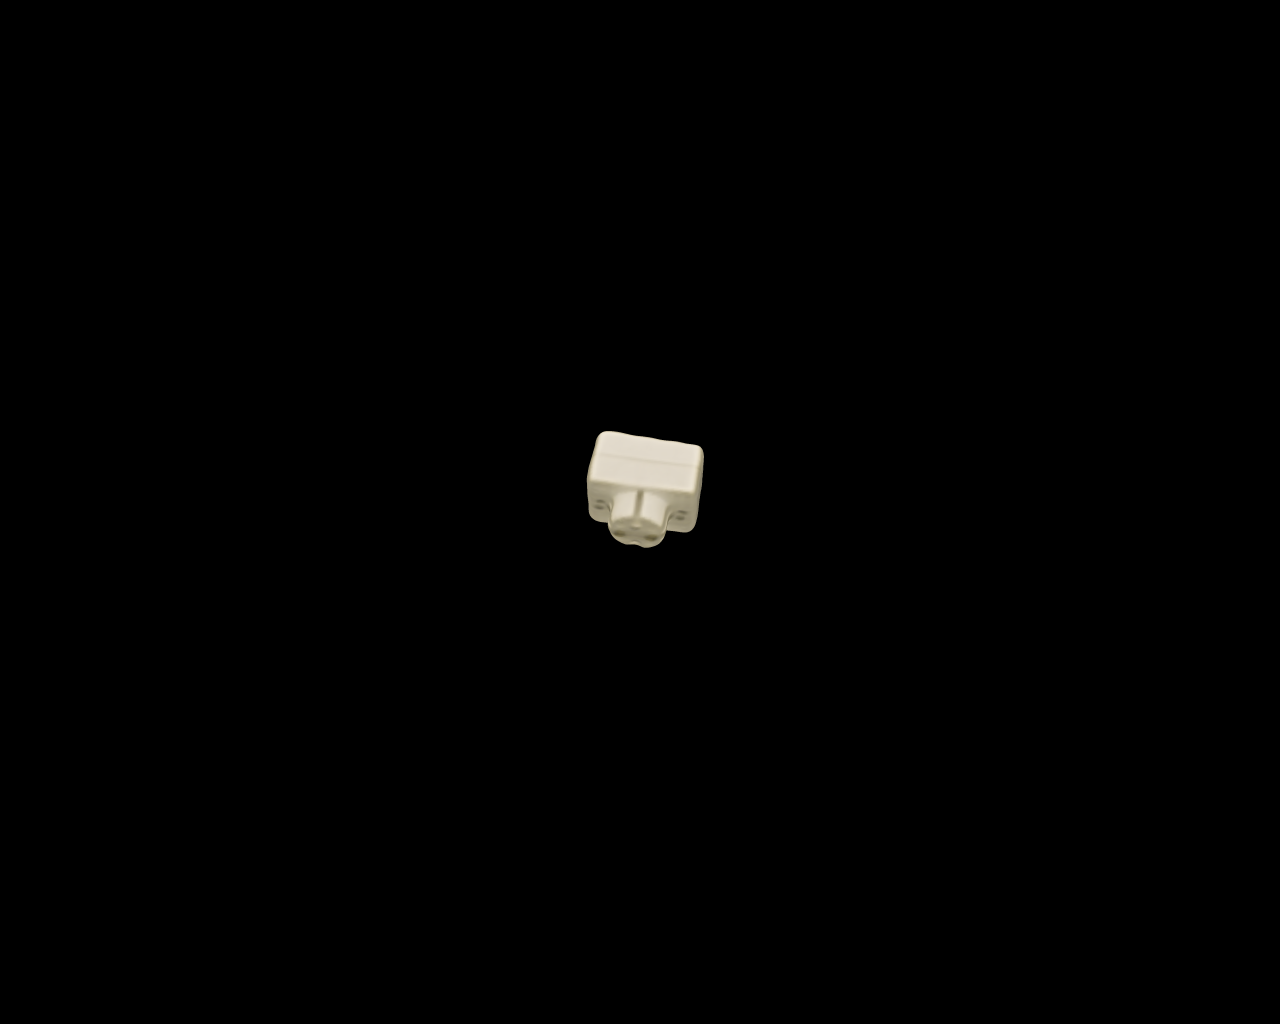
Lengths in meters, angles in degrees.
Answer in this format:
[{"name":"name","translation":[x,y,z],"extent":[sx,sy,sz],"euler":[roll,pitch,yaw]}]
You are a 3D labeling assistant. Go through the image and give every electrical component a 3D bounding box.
[{"name":"electrical component","translation":[0.001,-0.003,0.650],"extent":[0.066,0.077,0.047],"euler":[8,-33,5]}]
